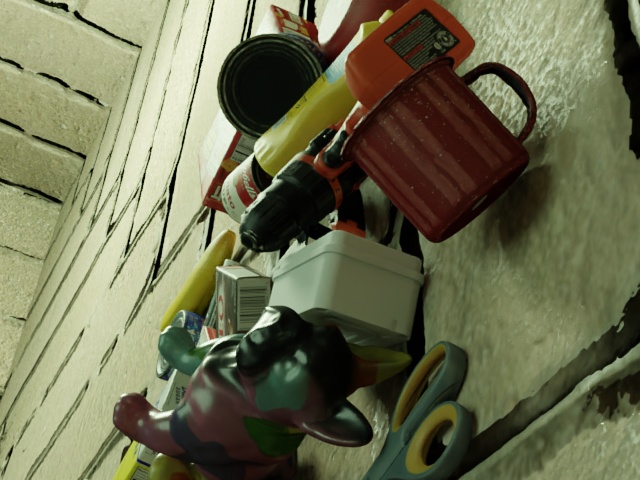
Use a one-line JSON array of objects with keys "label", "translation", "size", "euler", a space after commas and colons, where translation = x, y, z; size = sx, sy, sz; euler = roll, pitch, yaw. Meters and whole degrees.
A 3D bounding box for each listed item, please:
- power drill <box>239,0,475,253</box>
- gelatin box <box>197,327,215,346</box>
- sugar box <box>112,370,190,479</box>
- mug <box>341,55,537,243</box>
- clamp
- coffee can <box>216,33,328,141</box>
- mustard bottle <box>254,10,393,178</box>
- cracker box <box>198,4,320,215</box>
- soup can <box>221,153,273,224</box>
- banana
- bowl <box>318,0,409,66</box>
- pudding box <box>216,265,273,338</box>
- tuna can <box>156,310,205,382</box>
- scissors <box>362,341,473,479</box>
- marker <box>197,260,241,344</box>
[{"label": "power drill", "translation": [0.024, -0.081, 0.781], "size": [0.184, 0.057, 0.188], "euler": [-45, -3, -32]}, {"label": "gelatin box", "translation": [-0.120, 0.145, 1.112], "size": [0.089, 0.030, 0.073], "euler": [-64, 17, 10]}, {"label": "sugar box", "translation": [-0.151, 0.201, 0.948], "size": [0.093, 0.048, 0.176], "euler": [-79, 15, -59]}, {"label": "mug", "translation": [0.083, -0.060, 0.658], "size": [0.117, 0.081, 0.093], "euler": [-40, -11, -6]}, {"label": "clamp", "translation": [-0.006, 0.001, 0.941], "size": [0.164, 0.036, 0.210], "euler": [-68, 15, 3]}, {"label": "coffee can", "translation": [-0.041, -0.154, 1.059], "size": [0.140, 0.103, 0.103], "euler": [-71, 7, -78]}, {"label": "mustard bottle", "translation": [0.024, -0.131, 0.934], "size": [0.192, 0.058, 0.096], "euler": [-47, 11, 12]}, {"label": "cracker box", "translation": [-0.067, -0.149, 1.238], "size": [0.214, 0.072, 0.164], "euler": [-62, 18, 19]}, {"label": "soup can", "translation": [-0.056, -0.057, 1.102], "size": [0.102, 0.068, 0.068], "euler": [-30, 41, 64]}, {"label": "banana", "translation": [-0.154, 0.065, 1.290], "size": [0.198, 0.037, 0.069], "euler": [-51, 26, 42]}, {"label": "bowl", "translation": [0.043, -0.220, 1.029], "size": [0.162, 0.055, 0.162], "euler": [-56, 21, 34]}, {"label": "pudding box", "translation": [-0.070, 0.084, 0.971], "size": [0.090, 0.039, 0.113], "euler": [-164, 76, -71]}, {"label": "tuna can", "translation": [-0.159, 0.126, 1.239], "size": [0.086, 0.033, 0.086], "euler": [-55, 22, 34]}, {"label": "scissors", "translation": [0.041, 0.157, 0.657], "size": [0.202, 0.016, 0.096], "euler": [-64, 18, 13]}, {"label": "marker", "translation": [-0.116, 0.081, 1.191], "size": [0.020, 0.020, 0.121], "euler": [-13, 57, 69]}]
